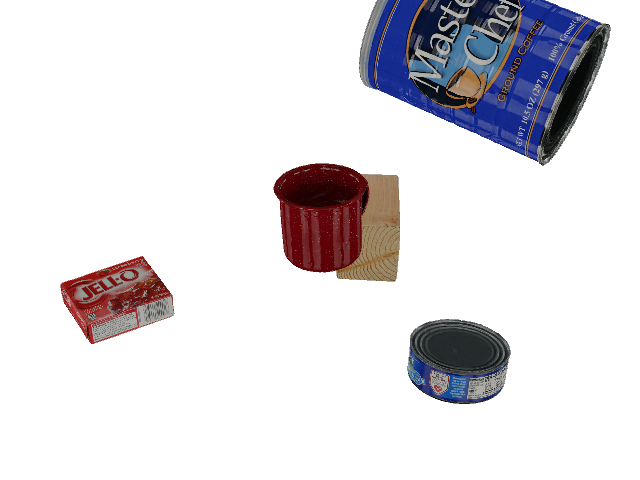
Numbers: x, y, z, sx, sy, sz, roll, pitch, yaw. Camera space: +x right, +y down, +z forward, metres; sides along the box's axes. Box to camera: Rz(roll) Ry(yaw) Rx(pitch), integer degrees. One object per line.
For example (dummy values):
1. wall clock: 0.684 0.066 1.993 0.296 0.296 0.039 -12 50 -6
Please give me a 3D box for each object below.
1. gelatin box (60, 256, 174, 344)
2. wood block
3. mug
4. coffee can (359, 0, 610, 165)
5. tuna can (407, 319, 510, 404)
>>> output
1. gelatin box: -0.196 0.056 1.031 0.089 0.030 0.073 -19 39 -24
2. wood block: 0.074 -0.024 1.633 0.091 0.090 0.206 3 25 2
3. mug: 0.009 -0.027 1.095 0.093 0.081 0.117 22 40 33
4. coffee can: 0.112 -0.127 0.736 0.140 0.103 0.102 27 9 17
5. tuna can: 0.118 0.103 0.916 0.086 0.034 0.086 3 26 -2
